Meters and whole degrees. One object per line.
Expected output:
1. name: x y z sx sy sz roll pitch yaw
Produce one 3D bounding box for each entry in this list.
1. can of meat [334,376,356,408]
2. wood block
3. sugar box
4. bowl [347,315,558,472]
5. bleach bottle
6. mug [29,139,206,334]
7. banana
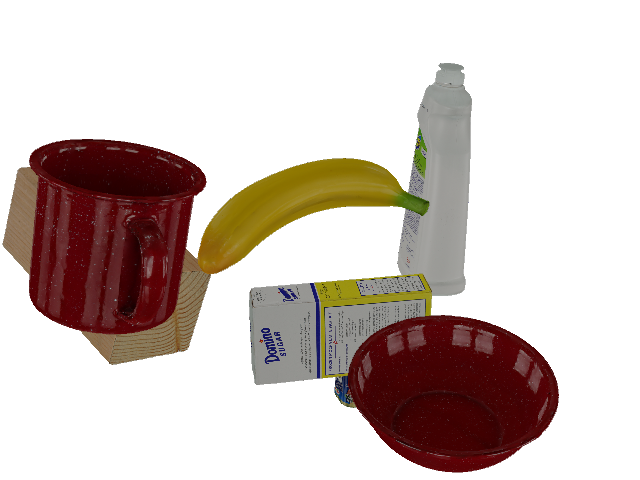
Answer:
1. can of meat: 0.069 0.169 1.420 0.102 0.084 0.057 -6 25 -21
2. wood block: -0.205 0.016 1.004 0.090 0.091 0.206 -6 34 -44
3. sugar box: 0.019 0.087 1.053 0.176 0.093 0.048 -3 26 -6
4. bowl: 0.101 0.128 0.834 0.162 0.055 0.162 1 35 -1
5. bleach bottle: 0.135 -0.070 1.196 0.068 0.251 0.102 -1 25 -12
6. mug: -0.107 0.003 0.568 0.093 0.081 0.117 -3 25 -32
7. banana: -0.014 -0.026 0.768 0.197 0.037 0.070 -17 39 -32
